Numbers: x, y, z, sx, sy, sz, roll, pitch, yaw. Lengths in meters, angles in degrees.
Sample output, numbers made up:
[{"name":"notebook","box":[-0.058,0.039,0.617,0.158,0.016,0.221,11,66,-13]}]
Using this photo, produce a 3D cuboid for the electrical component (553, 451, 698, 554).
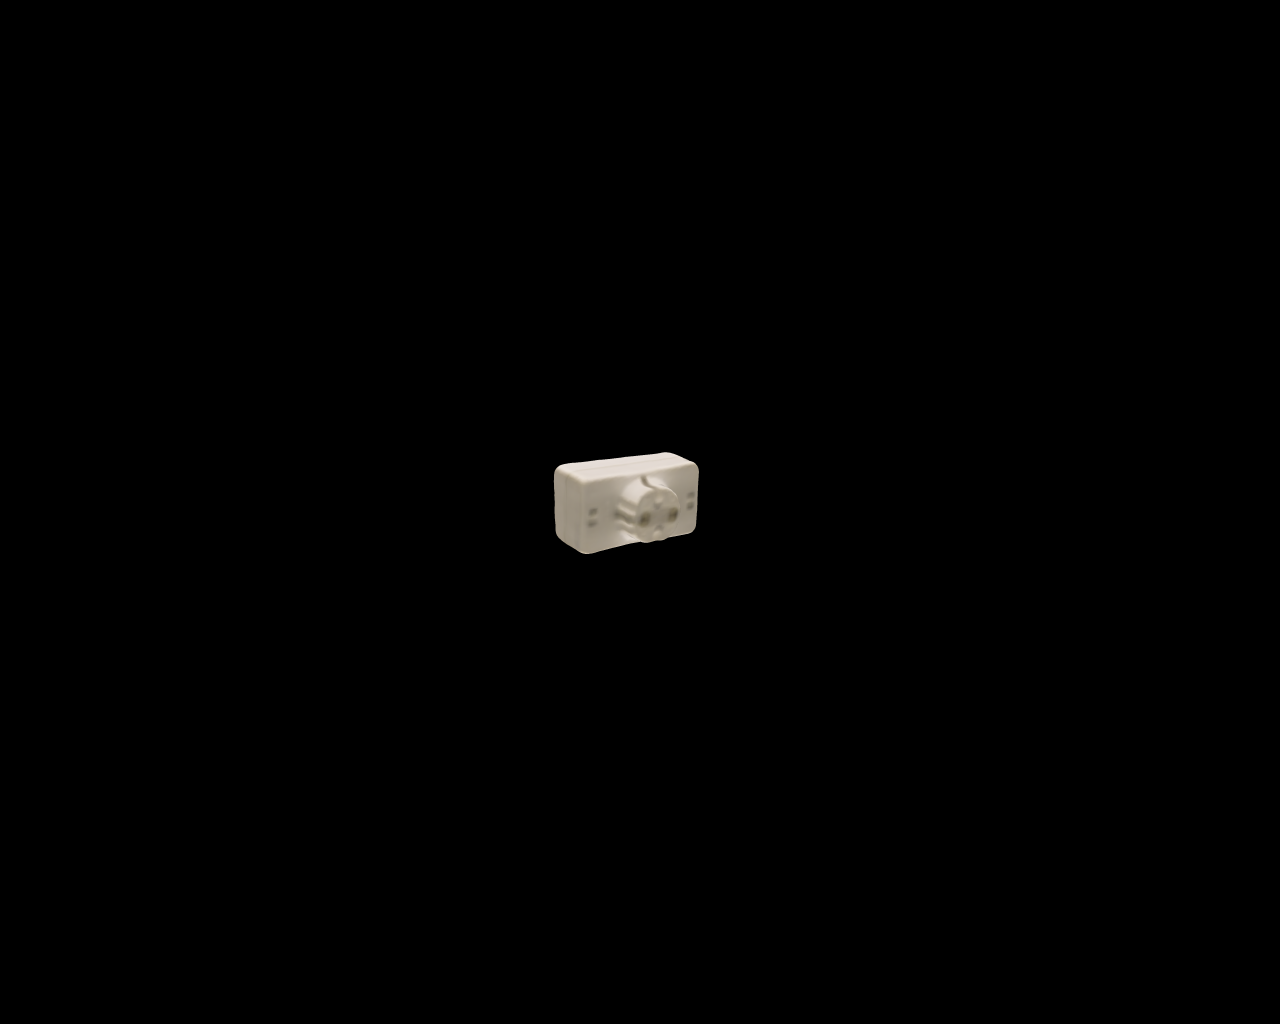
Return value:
[{"name":"electrical component","box":[0.001,-0.003,0.650,0.083,0.047,0.076,-9,19,-29]}]
